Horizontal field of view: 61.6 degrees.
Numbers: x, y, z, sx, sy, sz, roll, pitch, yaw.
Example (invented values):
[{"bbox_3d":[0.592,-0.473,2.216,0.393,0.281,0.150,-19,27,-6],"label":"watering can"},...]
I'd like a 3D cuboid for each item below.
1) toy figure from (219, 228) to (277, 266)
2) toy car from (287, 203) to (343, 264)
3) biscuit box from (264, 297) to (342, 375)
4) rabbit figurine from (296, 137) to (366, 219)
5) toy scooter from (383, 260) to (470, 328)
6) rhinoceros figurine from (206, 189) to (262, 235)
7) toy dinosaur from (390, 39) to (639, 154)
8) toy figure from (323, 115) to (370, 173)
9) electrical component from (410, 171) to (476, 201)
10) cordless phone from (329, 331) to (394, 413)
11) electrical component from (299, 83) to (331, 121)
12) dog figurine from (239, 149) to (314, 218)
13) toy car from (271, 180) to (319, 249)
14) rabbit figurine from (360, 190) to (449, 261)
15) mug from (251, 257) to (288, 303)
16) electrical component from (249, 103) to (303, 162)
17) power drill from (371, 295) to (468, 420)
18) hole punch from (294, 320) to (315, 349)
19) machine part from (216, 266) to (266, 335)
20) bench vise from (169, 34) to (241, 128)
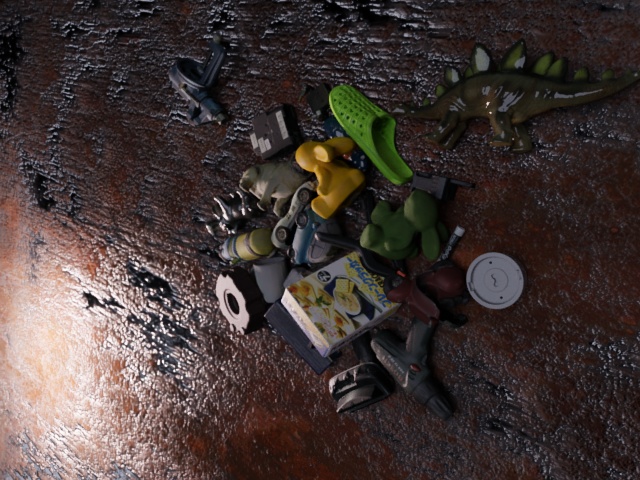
[{"bbox_3d":[-0.191,0.019,1.399,0.180,0.089,0.082,-10,92,32],"label":"toy figure"},{"bbox_3d":[-0.003,-0.004,1.254,0.103,0.109,0.161,31,111,32],"label":"toy car"},{"bbox_3d":[-0.042,0.226,1.303,0.203,0.059,0.063,46,118,10],"label":"biscuit box"},{"bbox_3d":[0.012,-0.155,1.188,0.173,0.122,0.162,48,147,15],"label":"rabbit figurine"},{"bbox_3d":[0.225,0.111,1.056,0.135,0.184,0.075,-121,28,-45],"label":"toy scooter"},{"bbox_3d":[-0.230,-0.073,1.438,0.190,0.073,0.112,-20,92,32],"label":"rhinoceros figurine"},{"bbox_3d":[0.351,-0.265,1.001,0.472,0.105,0.198,7,93,30],"label":"toy dinosaur"},{"bbox_3d":[0.067,-0.219,1.226,0.058,0.064,0.154,-35,75,-8],"label":"toy figure"},{"bbox_3d":[0.253,-0.107,1.095,0.119,0.075,0.047,20,103,30],"label":"electrical component"},{"bbox_3d":[0.077,0.295,1.247,0.146,0.088,0.184,-34,62,32],"label":"cordless phone"},{"bbox_3d":[-0.006,-0.329,1.278,0.078,0.045,0.102,-28,77,34],"label":"electrical component"},{"bbox_3d":[-0.095,-0.174,1.330,0.172,0.121,0.190,44,101,21],"label":"dog figurine"},{"bbox_3d":[-0.049,-0.062,1.304,0.056,0.073,0.201,45,116,29],"label":"toy car"},{"bbox_3d":[0.185,-0.025,1.096,0.159,0.121,0.170,40,141,-1],"label":"rabbit figurine"},{"bbox_3d":[-0.130,0.105,1.368,0.110,0.081,0.107,-7,99,30],"label":"mug"},{"bbox_3d":[-0.115,-0.264,1.351,0.134,0.058,0.115,-20,79,34],"label":"electrical component"},{"bbox_3d":[0.229,0.234,1.133,0.232,0.086,0.207,37,120,30],"label":"power drill"},{"bbox_3d":[0.013,0.175,1.246,0.092,0.142,0.115,56,131,24],"label":"hole punch"},{"bbox_3d":[-0.211,0.160,1.405,0.180,0.056,0.179,29,128,44],"label":"machine part"},{"bbox_3d":[-0.305,-0.428,1.437,0.224,0.129,0.240,53,126,22],"label":"bench vise"}]
